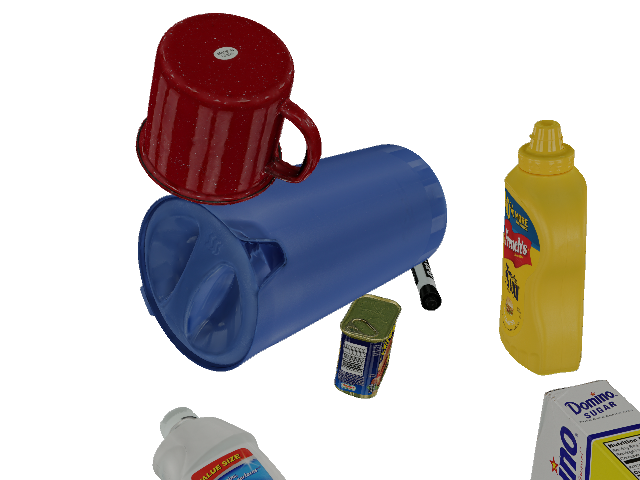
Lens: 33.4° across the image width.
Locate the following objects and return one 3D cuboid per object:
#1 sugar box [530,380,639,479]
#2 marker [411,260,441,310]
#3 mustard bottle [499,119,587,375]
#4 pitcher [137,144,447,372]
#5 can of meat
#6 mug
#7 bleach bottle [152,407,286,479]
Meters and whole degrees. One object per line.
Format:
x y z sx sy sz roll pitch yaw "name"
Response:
0.162 0.153 0.506 0.048 0.093 0.176 -9 28 -22 "sugar box"
0.098 0.035 1.018 0.020 0.020 0.121 0 22 -2 "marker"
0.171 0.001 0.819 0.058 0.192 0.096 -6 26 -6 "mustard bottle"
-0.019 0.003 0.848 0.149 0.145 0.242 34 38 32 "pitcher"
0.054 0.124 1.252 0.057 0.084 0.102 14 26 11 "can of meat"
-0.052 -0.076 0.643 0.117 0.082 0.093 31 51 11 "mug"
-0.060 0.201 0.737 0.102 0.068 0.251 -18 35 -23 "bleach bottle"
